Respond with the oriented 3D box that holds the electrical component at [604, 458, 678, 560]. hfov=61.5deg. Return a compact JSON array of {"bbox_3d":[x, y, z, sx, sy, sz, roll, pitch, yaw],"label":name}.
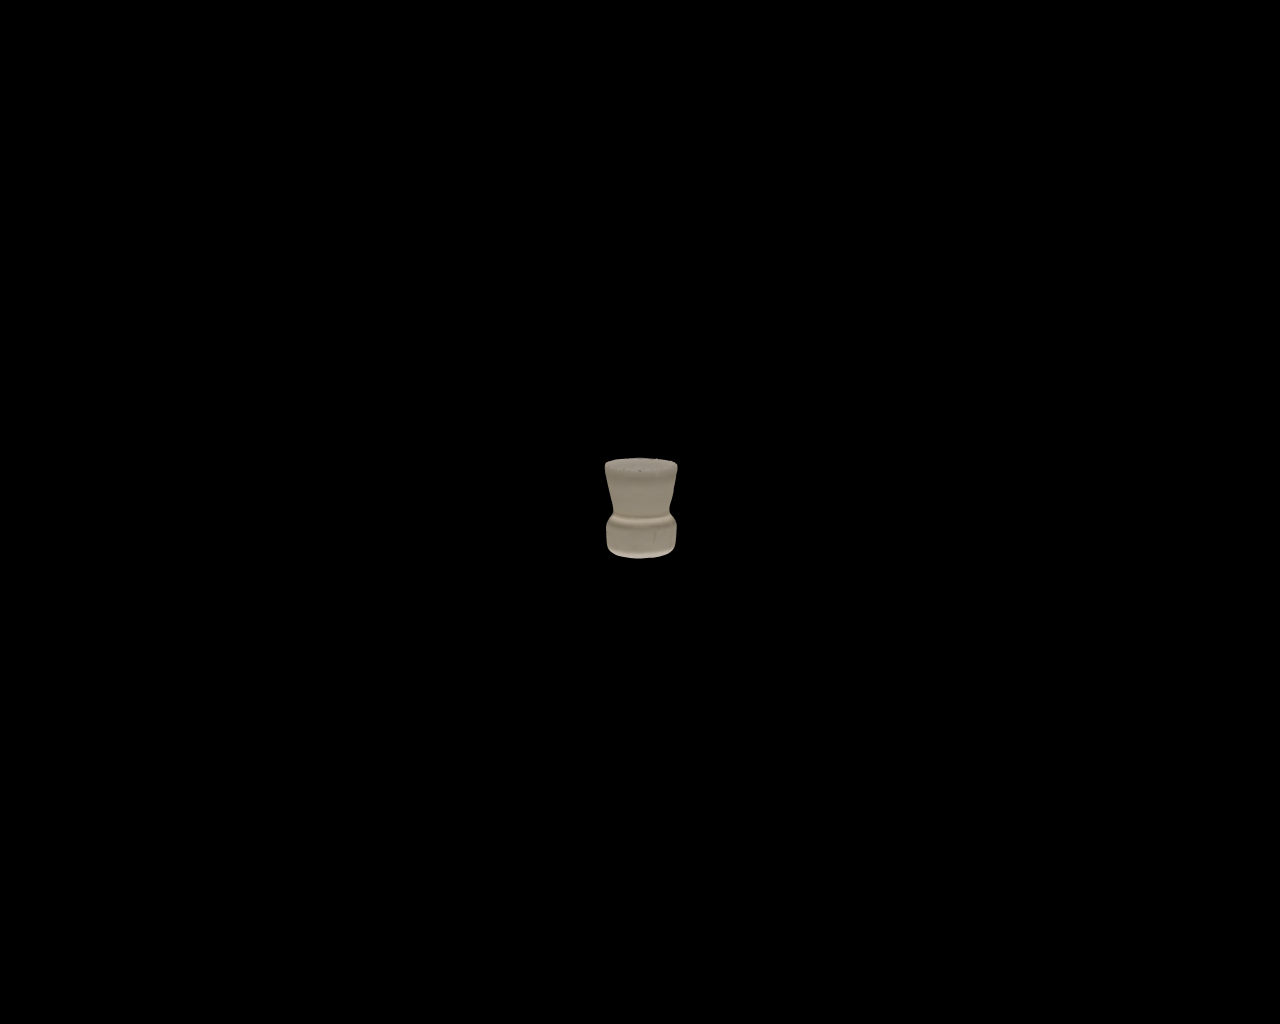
[{"bbox_3d":[0.001,-0.003,0.650,0.045,0.055,0.045,0,12,0],"label":"electrical component"}]
